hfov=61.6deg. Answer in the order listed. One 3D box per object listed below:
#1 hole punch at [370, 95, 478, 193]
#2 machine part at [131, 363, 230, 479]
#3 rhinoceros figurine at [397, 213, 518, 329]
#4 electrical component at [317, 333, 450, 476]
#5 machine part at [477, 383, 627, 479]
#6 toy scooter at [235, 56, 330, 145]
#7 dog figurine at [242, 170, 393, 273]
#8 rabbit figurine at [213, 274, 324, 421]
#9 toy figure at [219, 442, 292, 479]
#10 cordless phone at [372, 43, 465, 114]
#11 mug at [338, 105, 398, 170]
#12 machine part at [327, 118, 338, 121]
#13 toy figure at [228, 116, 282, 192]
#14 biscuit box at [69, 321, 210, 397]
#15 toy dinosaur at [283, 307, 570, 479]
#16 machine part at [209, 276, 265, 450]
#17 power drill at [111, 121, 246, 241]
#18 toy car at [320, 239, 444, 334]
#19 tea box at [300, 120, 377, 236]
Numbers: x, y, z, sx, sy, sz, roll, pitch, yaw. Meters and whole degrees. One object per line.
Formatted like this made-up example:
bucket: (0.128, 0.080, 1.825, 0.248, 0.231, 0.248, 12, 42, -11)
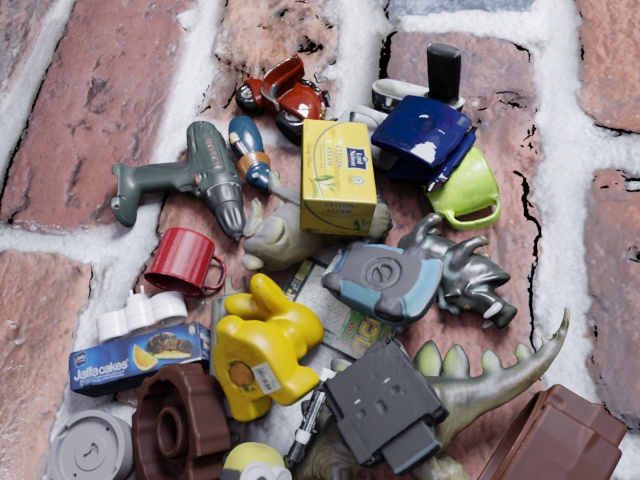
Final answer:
hole punch: (0.149, -0.145, 0.776, 0.116, 0.092, 0.142, 13, 54, 47)
machine part: (-0.185, 0.250, 0.704, 0.179, 0.056, 0.179, -11, 75, 44)
rhinoceros figurine: (0.193, 0.046, 0.754, 0.190, 0.073, 0.112, 37, 77, 22)
electrical component: (0.077, 0.192, 0.611, 0.115, 0.058, 0.134, -39, 55, 3)
machine part: (0.230, 0.264, 0.587, 0.087, 0.200, 0.201, 35, 78, 23)
toy scooter: (-0.048, -0.250, 0.921, 0.184, 0.075, 0.135, 36, 78, 26)
dog figurine: (-0.001, -0.006, 0.781, 0.191, 0.121, 0.172, 14, 67, 14)
rabbit figurine: (-0.063, 0.131, 0.709, 0.122, 0.173, 0.162, -41, 81, 34)
toy figure: (-0.096, 0.328, 0.621, 0.089, 0.082, 0.180, 14, 80, 36)
cordless phone: (0.147, -0.240, 0.821, 0.147, 0.184, 0.088, 21, 77, 17)
mug: (0.073, -0.172, 0.853, 0.107, 0.109, 0.081, 27, 81, 31)
machine part: (0.020, -0.122, 0.852, 0.084, 0.039, 0.138, -13, 95, 10)
toy figure: (-0.111, -0.138, 0.892, 0.064, 0.057, 0.154, -10, 61, -21)
biscuit box: (-0.260, 0.176, 0.787, 0.203, 0.062, 0.059, -15, 65, 3)
toy dinosaur: (0.109, 0.225, 0.671, 0.472, 0.105, 0.198, -20, 66, 5)
machine part: (-0.117, 0.166, 0.758, 0.079, 0.079, 0.243, -7, 67, 7)
power drill: (-0.233, -0.082, 0.881, 0.207, 0.086, 0.232, -16, 64, 8)
toy car: (0.086, 0.069, 0.722, 0.162, 0.102, 0.109, 11, 54, 33)
tea box: (0.021, -0.090, 0.749, 0.098, 0.068, 0.170, 2, 48, -6)
